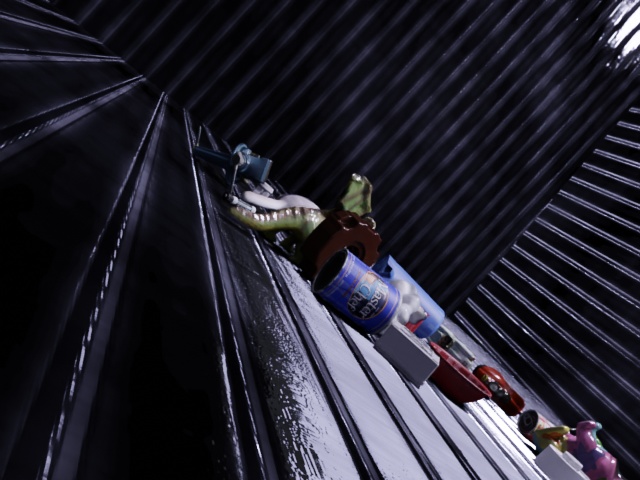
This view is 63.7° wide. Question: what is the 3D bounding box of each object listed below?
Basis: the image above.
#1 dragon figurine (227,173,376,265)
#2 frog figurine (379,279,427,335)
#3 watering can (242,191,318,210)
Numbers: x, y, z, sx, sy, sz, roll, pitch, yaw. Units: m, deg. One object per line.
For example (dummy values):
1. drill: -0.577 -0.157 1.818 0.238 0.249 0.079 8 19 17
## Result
1. dragon figurine: 0.003 -0.055 1.097 0.124 0.242 0.405 48 6 33
2. frog figurine: 0.145 0.141 1.109 0.137 0.124 0.158 2 -10 35
3. watering can: -0.079 -0.076 1.462 0.345 0.103 0.227 28 8 -23
